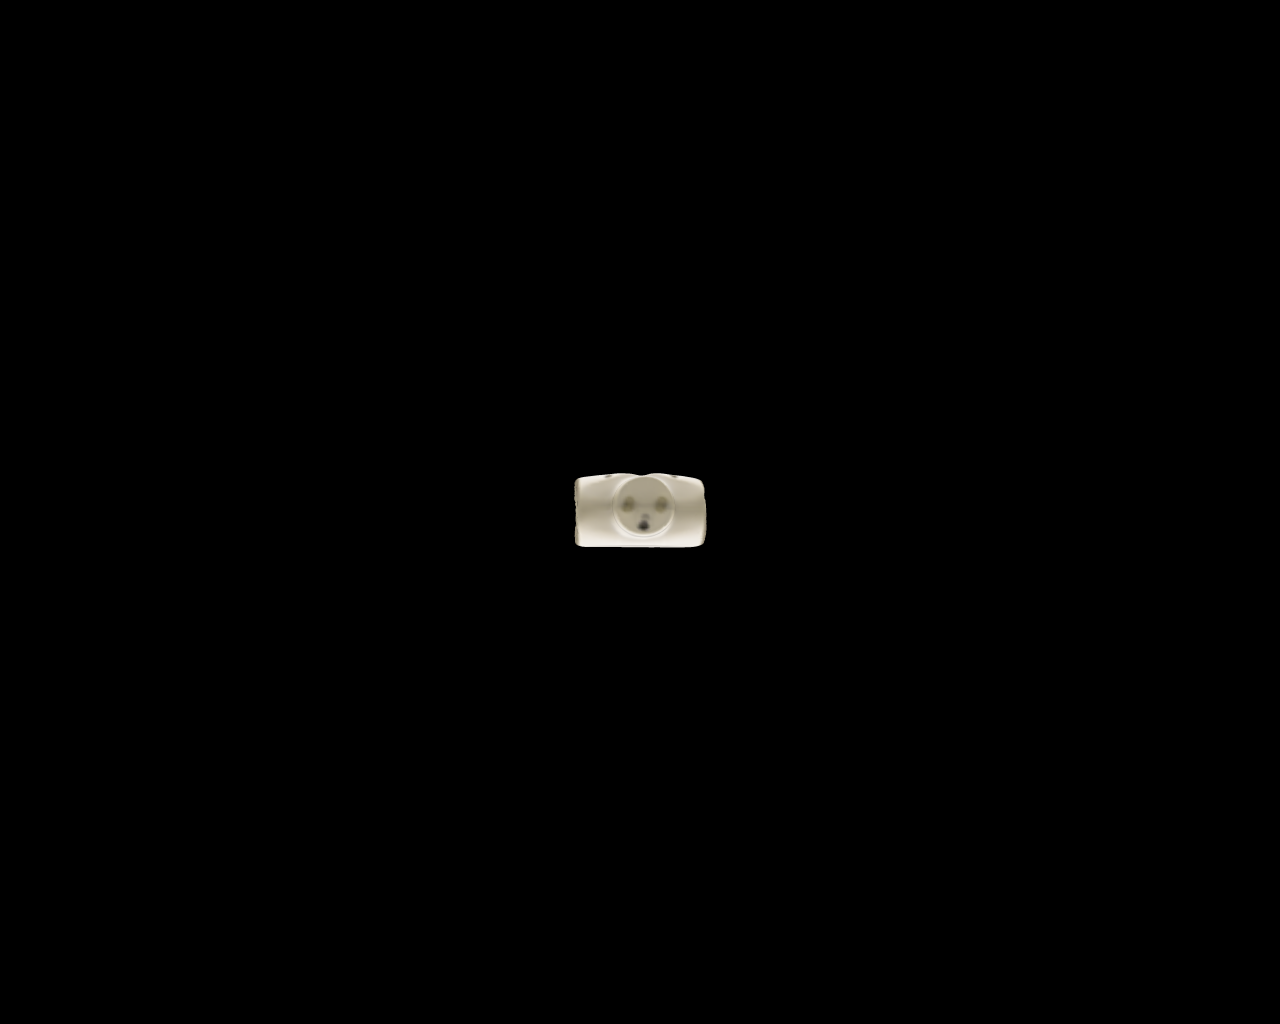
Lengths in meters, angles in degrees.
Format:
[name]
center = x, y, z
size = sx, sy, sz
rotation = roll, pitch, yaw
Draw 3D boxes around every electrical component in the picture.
[electrical component]
center = 0.001, -0.003, 0.650
size = 0.077, 0.043, 0.079
rotation = 1, -7, -5
